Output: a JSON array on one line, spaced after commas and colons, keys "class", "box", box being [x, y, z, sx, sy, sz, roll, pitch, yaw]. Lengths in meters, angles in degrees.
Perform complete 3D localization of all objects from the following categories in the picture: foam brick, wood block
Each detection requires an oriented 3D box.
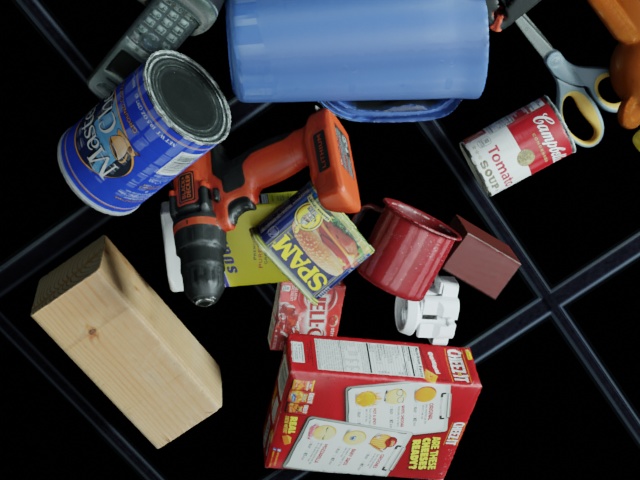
[{"class": "foam brick", "box": [0.170, 0.019, 1.167, 0.078, 0.053, 0.051, 30, 107, -18]}, {"class": "wood block", "box": [-0.201, 0.110, 1.138, 0.091, 0.090, 0.206, -34, 114, 8]}]

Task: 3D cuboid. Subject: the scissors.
[{"class": "scissors", "box": [0.263, -0.190, 1.108, 0.096, 0.016, 0.201, -27, 114, 3]}]

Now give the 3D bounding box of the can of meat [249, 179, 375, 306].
[{"class": "can of meat", "box": [-0.007, 0.001, 1.083, 0.084, 0.057, 0.102, -41, 108, 5]}]

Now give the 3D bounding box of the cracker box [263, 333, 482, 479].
[{"class": "cracker box", "box": [0.053, 0.188, 1.199, 0.213, 0.072, 0.164, 5, 129, -11]}]

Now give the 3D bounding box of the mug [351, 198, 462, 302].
[{"class": "mug", "box": [0.080, 0.006, 1.131, 0.117, 0.093, 0.081, 31, 102, 22]}]

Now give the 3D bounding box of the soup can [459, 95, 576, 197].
[{"class": "soup can", "box": [0.205, -0.097, 1.113, 0.102, 0.068, 0.068, -28, 114, 6]}]

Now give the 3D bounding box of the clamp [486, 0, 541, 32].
[{"class": "clamp", "box": [0.187, -0.302, 1.011, 0.164, 0.036, 0.210, 21, 125, -1]}]

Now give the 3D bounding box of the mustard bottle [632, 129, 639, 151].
[{"class": "mustard bottle", "box": [0.423, -0.146, 1.121, 0.192, 0.058, 0.096, -46, 132, 12]}]

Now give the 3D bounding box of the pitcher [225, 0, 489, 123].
[{"class": "pitcher", "box": [0.035, -0.186, 1.027, 0.243, 0.145, 0.149, -5, 95, -2]}]

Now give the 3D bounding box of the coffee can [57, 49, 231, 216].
[{"class": "coffee can", "box": [-0.168, -0.100, 1.018, 0.141, 0.102, 0.102, -33, 116, 34]}]

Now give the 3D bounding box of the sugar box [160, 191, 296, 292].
[{"class": "sugar box", "box": [-0.076, 0.000, 1.130, 0.176, 0.048, 0.093, -7, 112, -6]}]

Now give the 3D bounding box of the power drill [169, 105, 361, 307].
[{"class": "power drill", "box": [-0.058, -0.039, 1.033, 0.188, 0.184, 0.057, -16, 153, 16]}]

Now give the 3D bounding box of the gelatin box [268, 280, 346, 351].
[{"class": "gelatin box", "box": [-0.015, 0.082, 1.182, 0.073, 0.030, 0.089, 6, 113, -11]}]
